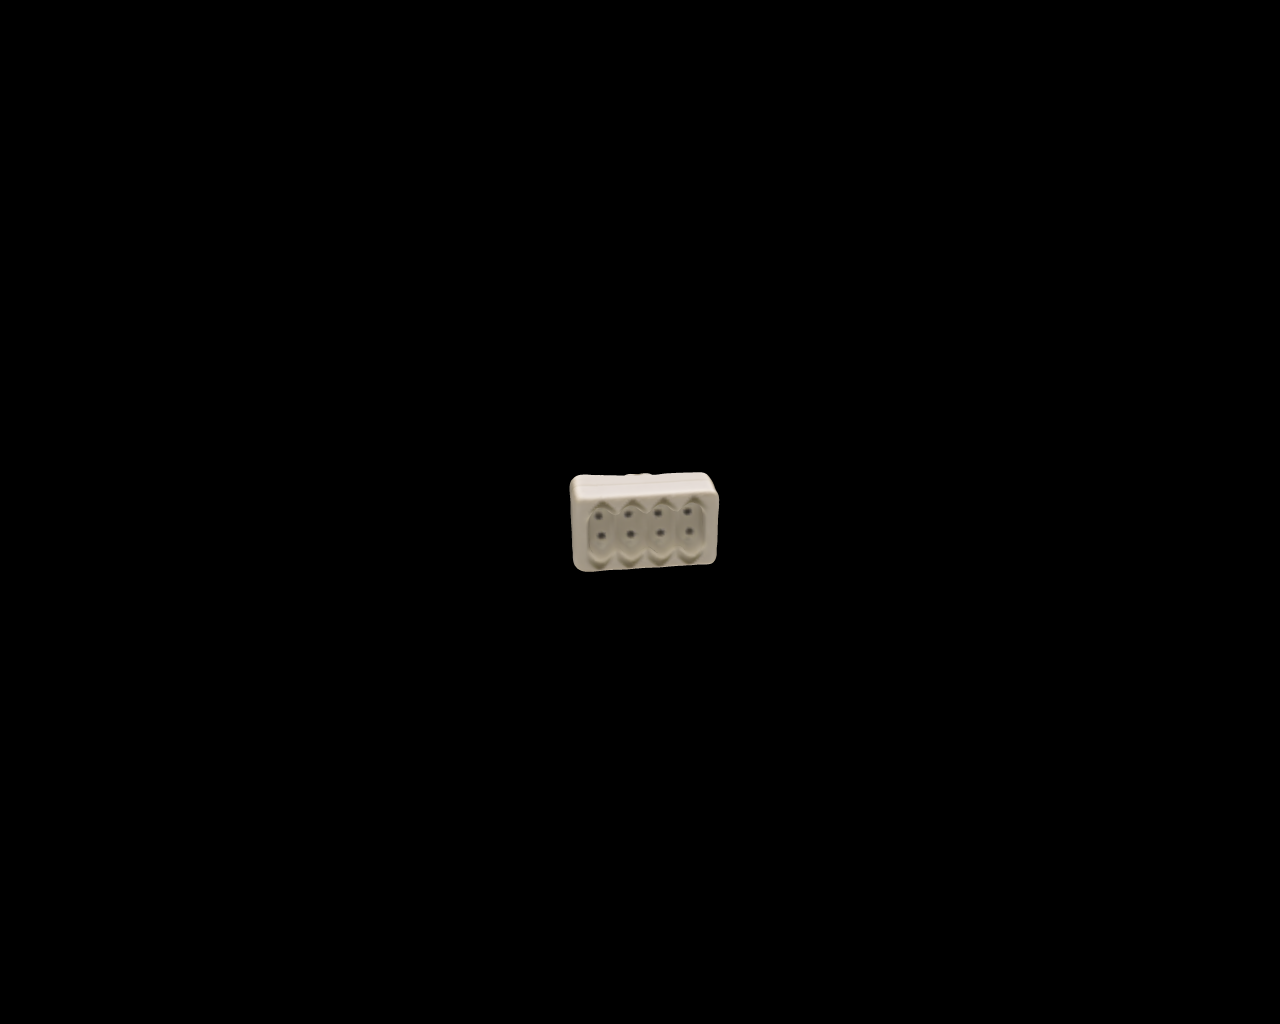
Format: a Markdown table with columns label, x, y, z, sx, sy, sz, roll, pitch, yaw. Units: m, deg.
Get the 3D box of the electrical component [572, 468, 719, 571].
| label | x | y | z | sx | sy | sz | roll | pitch | yaw |
| --- | --- | --- | --- | --- | --- | --- | --- | --- | --- |
| electrical component | 0.001 | -0.003 | 0.650 | 0.083 | 0.047 | 0.076 | -2 | 24 | -5 |
